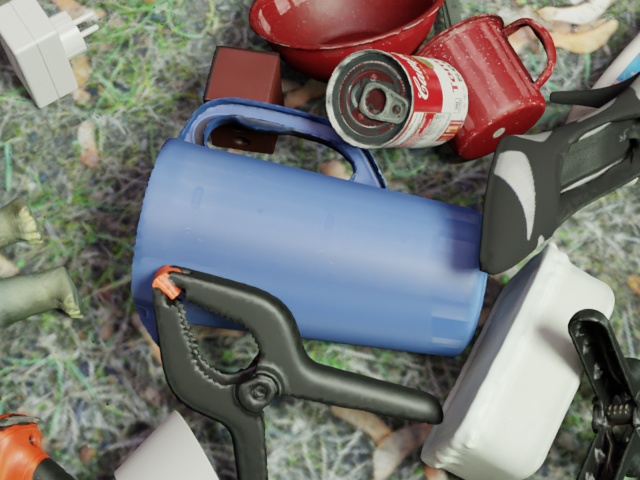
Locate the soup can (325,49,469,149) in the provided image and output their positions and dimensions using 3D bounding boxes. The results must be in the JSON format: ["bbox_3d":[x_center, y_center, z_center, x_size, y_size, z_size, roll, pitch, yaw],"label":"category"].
[{"bbox_3d":[0.058,-0.100,0.771,0.069,0.102,0.068,3,97,31],"label":"soup can"}]

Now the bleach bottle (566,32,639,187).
[{"bbox_3d":[0.284,-0.121,0.858,0.103,0.068,0.250,40,74,16],"label":"bleach bottle"}]

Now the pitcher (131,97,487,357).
[{"bbox_3d":[-0.005,0.001,0.768,0.243,0.149,0.145,10,32,1],"label":"pitcher"}]

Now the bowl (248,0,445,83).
[{"bbox_3d":[0.026,-0.172,0.864,0.162,0.055,0.162,-8,37,6],"label":"bowl"}]

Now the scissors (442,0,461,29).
[{"bbox_3d":[0.091,-0.244,0.929,0.096,0.016,0.201,10,61,9],"label":"scissors"}]

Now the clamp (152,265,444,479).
[{"bbox_3d":[-0.044,0.106,0.711,0.210,0.036,0.164,42,94,-10],"label":"clamp"}]

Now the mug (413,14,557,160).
[{"bbox_3d":[0.133,-0.124,0.837,0.117,0.093,0.081,-36,72,24],"label":"mug"}]

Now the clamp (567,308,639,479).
[{"bbox_3d":[0.193,0.103,0.690,0.039,0.171,0.120,2,89,28],"label":"clamp"}]

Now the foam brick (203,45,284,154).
[{"bbox_3d":[-0.059,-0.110,0.845,0.053,0.078,0.051,8,67,5],"label":"foam brick"}]

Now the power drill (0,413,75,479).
[{"bbox_3d":[-0.168,0.213,0.650,0.188,0.057,0.184,38,94,15],"label":"power drill"}]
